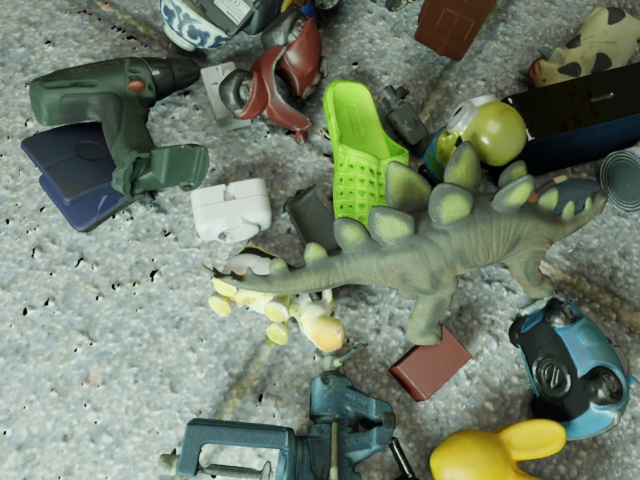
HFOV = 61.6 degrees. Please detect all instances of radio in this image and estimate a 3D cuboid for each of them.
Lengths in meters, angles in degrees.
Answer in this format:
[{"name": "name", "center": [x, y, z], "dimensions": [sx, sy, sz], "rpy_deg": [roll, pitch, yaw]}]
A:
[{"name": "radio", "center": [0.332, -0.150, 0.708], "dimensions": [0.230, 0.131, 0.073], "rpy_deg": [-15, 72, -8]}]

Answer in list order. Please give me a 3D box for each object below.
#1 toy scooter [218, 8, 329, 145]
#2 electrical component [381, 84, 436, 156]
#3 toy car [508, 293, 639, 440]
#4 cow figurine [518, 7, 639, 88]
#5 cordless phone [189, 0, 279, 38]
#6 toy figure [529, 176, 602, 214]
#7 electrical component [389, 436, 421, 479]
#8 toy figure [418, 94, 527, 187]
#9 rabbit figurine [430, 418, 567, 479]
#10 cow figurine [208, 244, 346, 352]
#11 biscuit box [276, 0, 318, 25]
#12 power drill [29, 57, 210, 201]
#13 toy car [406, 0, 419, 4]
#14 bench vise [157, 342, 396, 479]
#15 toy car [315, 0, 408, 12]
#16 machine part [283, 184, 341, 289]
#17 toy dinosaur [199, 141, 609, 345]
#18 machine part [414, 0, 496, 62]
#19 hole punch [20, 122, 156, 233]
[{"name": "toy scooter", "center": [-0.042, -0.208, 0.719], "dimensions": [0.135, 0.075, 0.184], "rpy_deg": [45, 66, -29]}, {"name": "electrical component", "center": [0.122, -0.164, 0.729], "dimensions": [0.045, 0.078, 0.102], "rpy_deg": [-35, 93, 1]}, {"name": "toy car", "center": [0.301, 0.144, 0.629], "dimensions": [0.103, 0.109, 0.162], "rpy_deg": [1, 57, -27]}, {"name": "cow figurine", "center": [0.379, -0.259, 0.774], "dimensions": [0.127, 0.085, 0.195], "rpy_deg": [38, 75, 3]}, {"name": "cordless phone", "center": [-0.115, -0.362, 0.764], "dimensions": [0.146, 0.184, 0.088], "rpy_deg": [41, 114, -9]}, {"name": "toy figure", "center": [0.291, -0.043, 0.708], "dimensions": [0.155, 0.057, 0.064], "rpy_deg": [-11, 66, -2]}, {"name": "electrical component", "center": [0.089, 0.277, 0.574], "dimensions": [0.048, 0.075, 0.119], "rpy_deg": [-24, 78, -12]}, {"name": "toy figure", "center": [0.184, -0.112, 0.661], "dimensions": [0.089, 0.180, 0.082], "rpy_deg": [25, 73, 1]}, {"name": "rabbit figurine", "center": [0.203, 0.261, 0.564], "dimensions": [0.173, 0.121, 0.162], "rpy_deg": [37, 68, 10]}, {"name": "cow figurine", "center": [-0.039, 0.067, 0.640], "dimensions": [0.167, 0.068, 0.098], "rpy_deg": [24, 44, 9]}, {"name": "biscuit box", "center": [-0.031, -0.383, 0.804], "dimensions": [0.063, 0.059, 0.202], "rpy_deg": [4, 70, -2]}, {"name": "power drill", "center": [-0.215, -0.153, 0.664], "dimensions": [0.232, 0.086, 0.207], "rpy_deg": [-17, 64, -35]}, {"name": "toy car", "center": [0.151, -0.422, 0.799], "dimensions": [0.073, 0.056, 0.202], "rpy_deg": [46, 49, -22]}, {"name": "bench vise", "center": [-0.043, 0.220, 0.565], "dimensions": [0.241, 0.129, 0.223], "rpy_deg": [8, 70, -7]}, {"name": "toy car", "center": [0.056, -0.383, 0.780], "dimensions": [0.202, 0.053, 0.089], "rpy_deg": [-14, 79, -33]}, {"name": "machine part", "center": [-0.001, -0.002, 0.686], "dimensions": [0.084, 0.039, 0.139], "rpy_deg": [-24, 76, -7]}, {"name": "toy dinosaur", "center": [0.118, 0.006, 0.586], "dimensions": [0.472, 0.198, 0.105], "rpy_deg": [-19, 35, -9]}, {"name": "machine part", "center": [0.213, -0.369, 0.739], "dimensions": [0.087, 0.201, 0.201], "rpy_deg": [29, 72, 3]}, {"name": "hole punch", "center": [-0.292, -0.089, 0.674], "dimensions": [0.116, 0.092, 0.142], "rpy_deg": [-39, 74, -19]}]
